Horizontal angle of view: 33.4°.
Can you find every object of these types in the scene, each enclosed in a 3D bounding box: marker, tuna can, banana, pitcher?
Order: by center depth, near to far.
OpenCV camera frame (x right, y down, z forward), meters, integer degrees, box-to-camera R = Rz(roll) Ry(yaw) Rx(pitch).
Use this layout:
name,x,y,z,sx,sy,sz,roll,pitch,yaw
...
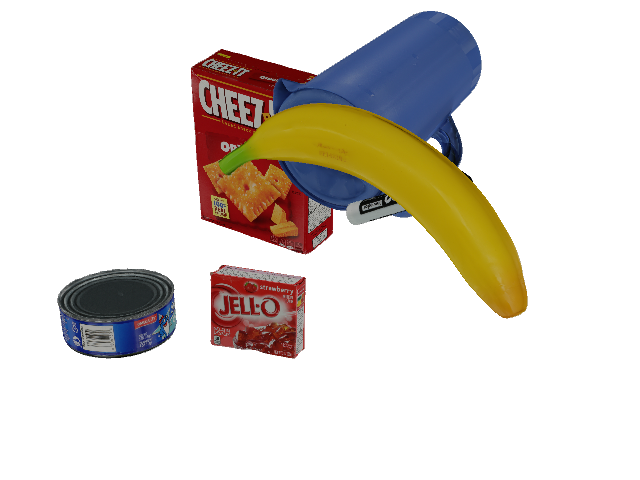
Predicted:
name,x,y,z,sx,sy,sz,roll,pitch,yaw
banana,0.039,-0.030,0.603,0.198,0.070,0.037,28,15,19
tuna can,-0.151,0.054,0.796,0.086,0.034,0.086,-2,23,1
marker,0.070,-0.033,0.846,0.121,0.020,0.020,-15,-10,43
pitcher,0.075,-0.136,1.097,0.145,0.149,0.242,9,36,35

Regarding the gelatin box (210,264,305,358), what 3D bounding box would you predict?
name,x,y,z,sx,sy,sz,roll,pitch,yaw
gelatin box,-0.059,0.066,0.999,0.089,0.073,0.030,8,18,19

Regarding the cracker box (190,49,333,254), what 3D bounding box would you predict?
name,x,y,z,sx,sy,sz,roll,pitch,yaw
cracker box,-0.070,-0.104,1.284,0.164,0.214,0.072,20,39,26
